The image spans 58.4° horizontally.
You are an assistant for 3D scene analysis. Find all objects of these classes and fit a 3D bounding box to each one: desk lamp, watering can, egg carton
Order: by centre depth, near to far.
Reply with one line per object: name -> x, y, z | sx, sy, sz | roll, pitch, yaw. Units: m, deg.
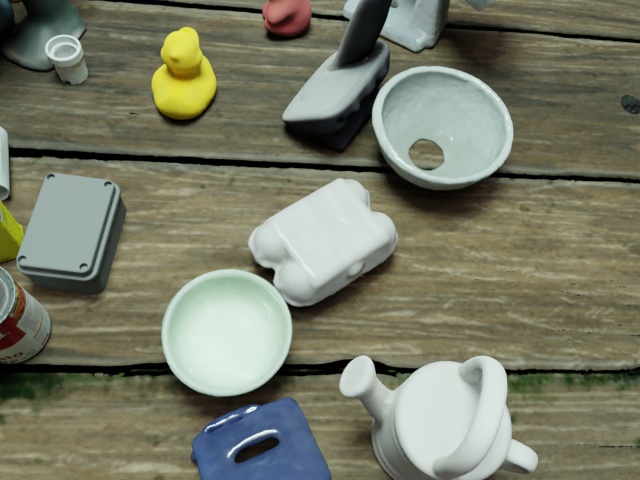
watering can -> 0.101, 0.155, 0.488 | 0.173, 0.194, 0.101 | 4, 65, -5
egg carton -> 0.006, 0.002, 0.617 | 0.150, 0.069, 0.107 | -33, 73, -19
desk lamp -> 0.147, -0.344, 0.717 | 0.203, 0.213, 0.118 | 26, 65, 6

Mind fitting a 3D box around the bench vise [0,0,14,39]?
bench vise -> -0.427, -0.249, 0.599 | 0.121, 0.220, 0.207 | 12, 64, -1

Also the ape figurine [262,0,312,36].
ape figurine -> -0.047, -0.317, 0.748 | 0.076, 0.092, 0.078 | 26, 65, 6

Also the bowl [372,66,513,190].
bowl -> 0.139, -0.122, 0.689 | 0.167, 0.075, 0.167 | 3, 65, -6

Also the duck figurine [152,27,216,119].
duck figurine -> -0.165, -0.205, 0.684 | 0.077, 0.086, 0.104 | 10, 64, -2

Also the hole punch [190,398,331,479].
hole punch -> -0.056, 0.197, 0.507 | 0.109, 0.091, 0.101 | -20, 69, -15

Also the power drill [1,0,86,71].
power drill -> -0.342, -0.297, 0.638 | 0.075, 0.208, 0.230 | 21, 64, 4

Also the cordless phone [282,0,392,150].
cordless phone -> 0.027, -0.206, 0.653 | 0.094, 0.185, 0.148 | 28, 65, 7
